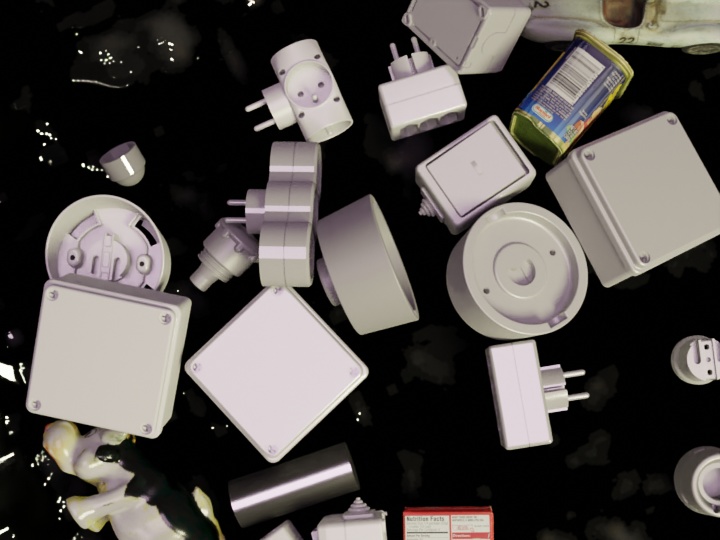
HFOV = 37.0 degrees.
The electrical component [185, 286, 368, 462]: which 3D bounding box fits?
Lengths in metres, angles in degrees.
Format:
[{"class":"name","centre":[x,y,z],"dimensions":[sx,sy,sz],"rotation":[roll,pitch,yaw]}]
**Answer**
[{"class":"electrical component","centre":[-0.066,0.081,0.881],"dimensions":[0.109,0.056,0.108],"rotation":[-43,83,-2]}]

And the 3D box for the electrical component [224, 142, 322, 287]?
[{"class":"electrical component","centre":[-0.073,-0.047,0.874],"dimensions":[0.074,0.052,0.138],"rotation":[1,53,3]}]

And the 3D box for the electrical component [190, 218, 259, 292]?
[{"class":"electrical component","centre":[-0.115,-0.010,0.900],"dimensions":[0.048,0.048,0.062],"rotation":[45,95,6]}]

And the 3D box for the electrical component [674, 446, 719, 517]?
[{"class":"electrical component","centre":[0.284,0.169,0.857],"dimensions":[0.055,0.047,0.055],"rotation":[0,84,3]}]

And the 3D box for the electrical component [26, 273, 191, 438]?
[{"class":"electrical component","centre":[-0.199,0.066,0.854],"dimensions":[0.109,0.056,0.108],"rotation":[12,99,2]}]

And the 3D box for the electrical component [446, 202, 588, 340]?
[{"class":"electrical component","centre":[0.122,0.006,0.872],"dimensions":[0.108,0.060,0.108],"rotation":[5,74,-17]}]

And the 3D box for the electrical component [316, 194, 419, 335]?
[{"class":"electrical component","centre":[0.000,0.000,0.863],"dimensions":[0.060,0.108,0.108],"rotation":[-21,83,7]}]

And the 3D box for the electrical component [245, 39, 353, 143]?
[{"class":"electrical component","centre":[-0.057,-0.143,0.910],"dimensions":[0.079,0.044,0.077],"rotation":[-24,83,1]}]

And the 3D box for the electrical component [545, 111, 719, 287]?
[{"class":"electrical component","centre":[0.224,-0.057,0.862],"dimensions":[0.109,0.056,0.108],"rotation":[-24,82,-25]}]

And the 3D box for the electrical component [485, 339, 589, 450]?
[{"class":"electrical component","centre":[0.147,0.098,0.872],"dimensions":[0.076,0.047,0.083],"rotation":[-9,84,2]}]

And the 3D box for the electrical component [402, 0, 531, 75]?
[{"class":"electrical component","centre":[0.086,-0.213,0.886],"dimensions":[0.096,0.061,0.061],"rotation":[50,132,30]}]

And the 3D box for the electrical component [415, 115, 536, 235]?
[{"class":"electrical component","centre":[0.089,-0.074,0.886],"dimensions":[0.096,0.061,0.061],"rotation":[-34,83,-1]}]

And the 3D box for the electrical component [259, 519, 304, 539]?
[{"class":"electrical component","centre":[-0.071,0.258,0.867],"dimensions":[0.083,0.047,0.075],"rotation":[-36,84,-1]}]

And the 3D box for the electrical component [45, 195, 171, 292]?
[{"class":"electrical component","centre":[-0.207,-0.008,0.894],"dimensions":[0.099,0.064,0.099],"rotation":[0,84,3]}]

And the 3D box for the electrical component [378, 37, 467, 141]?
[{"class":"electrical component","centre":[0.047,-0.158,0.905],"dimensions":[0.066,0.047,0.076],"rotation":[-17,83,1]}]

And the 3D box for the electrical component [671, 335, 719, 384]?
[{"class":"electrical component","centre":[0.276,0.072,0.869],"dimensions":[0.040,0.046,0.040],"rotation":[0,85,4]}]

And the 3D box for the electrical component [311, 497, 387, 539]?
[{"class":"electrical component","centre":[-0.007,0.231,0.859],"dimensions":[0.061,0.061,0.096],"rotation":[-5,84,3]}]
